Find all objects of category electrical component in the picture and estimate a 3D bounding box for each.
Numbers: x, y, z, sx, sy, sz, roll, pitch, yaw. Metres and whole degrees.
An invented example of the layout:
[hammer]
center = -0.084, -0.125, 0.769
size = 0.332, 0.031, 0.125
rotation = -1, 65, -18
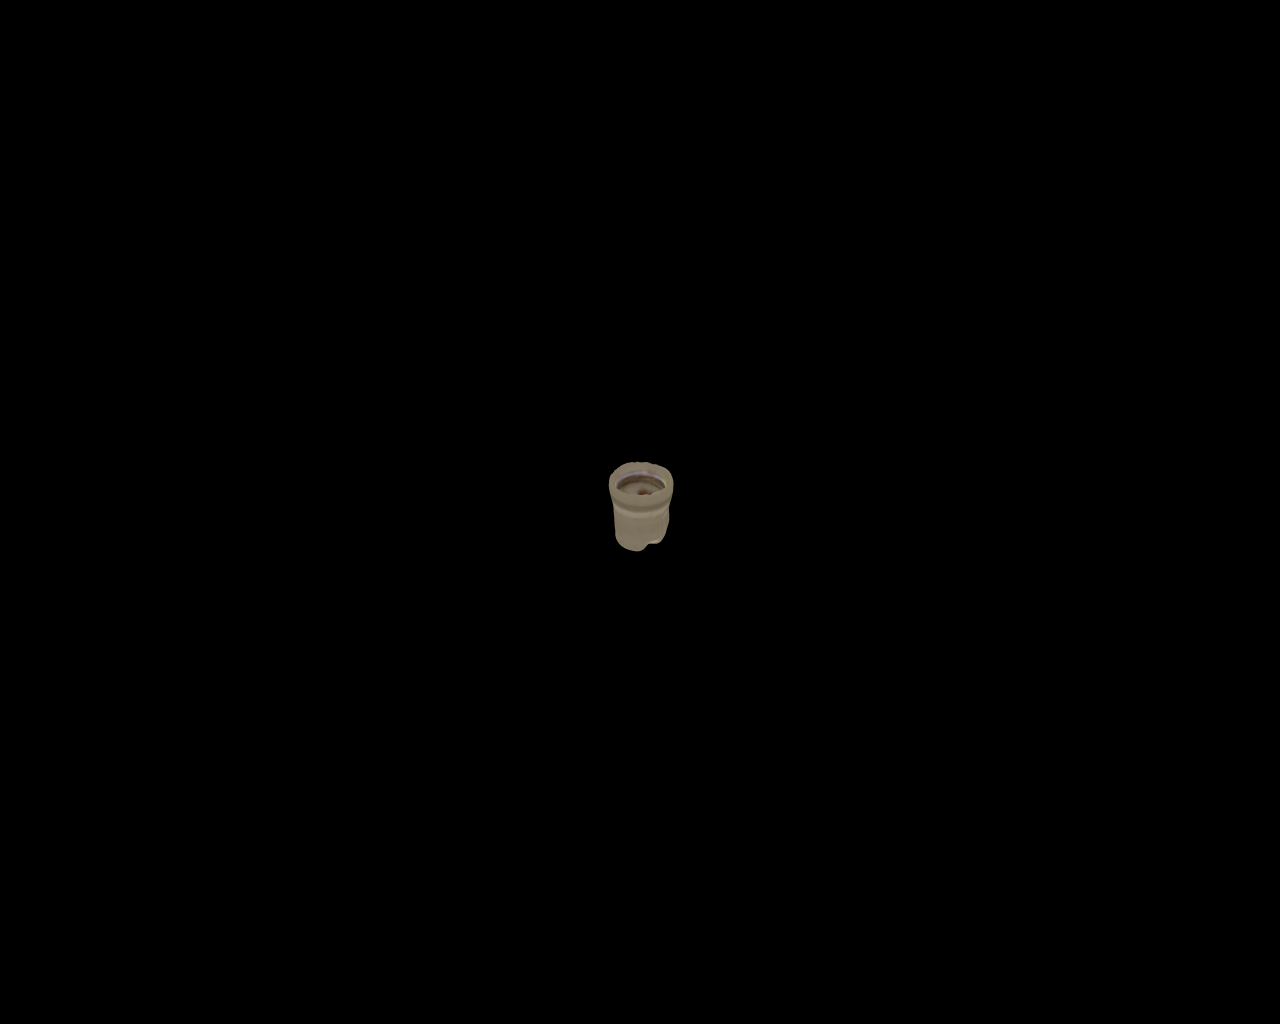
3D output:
[electrical component]
center = 0.001, -0.003, 0.650
size = 0.040, 0.046, 0.040
rotation = 0, 36, 0
